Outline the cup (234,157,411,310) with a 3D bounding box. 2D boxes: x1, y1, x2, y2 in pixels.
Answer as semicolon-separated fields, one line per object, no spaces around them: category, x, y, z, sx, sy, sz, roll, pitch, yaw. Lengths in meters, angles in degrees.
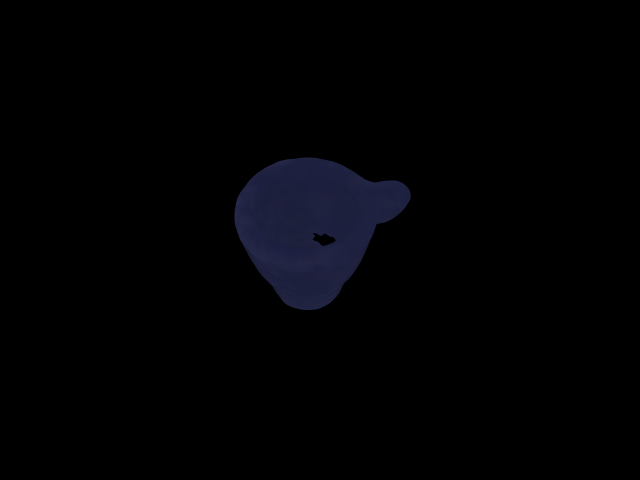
cup;0.004;0.001;0.400;0.118;0.095;0.091;-15;54;-11
